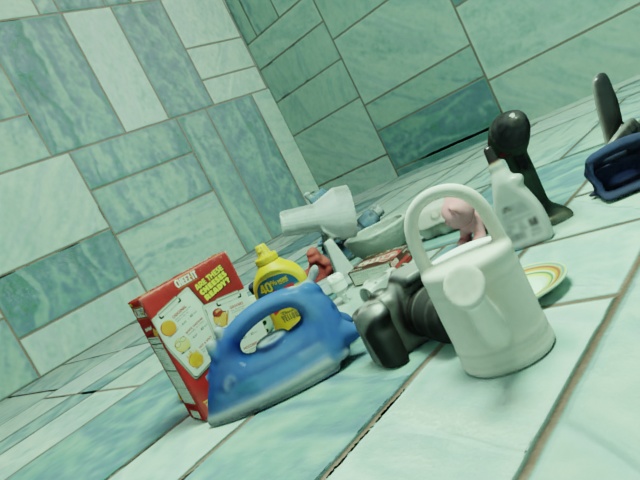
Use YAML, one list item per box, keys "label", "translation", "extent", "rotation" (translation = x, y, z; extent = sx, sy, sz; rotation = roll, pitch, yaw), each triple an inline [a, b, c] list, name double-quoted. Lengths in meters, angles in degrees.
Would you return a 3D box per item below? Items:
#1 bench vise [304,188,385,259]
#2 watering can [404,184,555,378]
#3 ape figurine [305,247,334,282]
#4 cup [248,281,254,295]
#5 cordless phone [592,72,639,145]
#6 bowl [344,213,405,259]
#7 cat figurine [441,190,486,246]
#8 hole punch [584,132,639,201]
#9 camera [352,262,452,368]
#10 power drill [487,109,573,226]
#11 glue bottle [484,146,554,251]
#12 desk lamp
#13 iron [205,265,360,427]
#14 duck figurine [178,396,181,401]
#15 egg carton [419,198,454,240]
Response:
- label: "bench vise"
  translation: [0.061, -0.057, 1.556]
  extent: [0.208, 0.220, 0.121]
  rotation: [-30, 7, -22]
- label: "watering can"
  translation: [0.156, 0.034, 0.584]
  extent: [0.101, 0.194, 0.173]
  rotation: [-27, 7, -3]
- label: "ape figurine"
  translation: [-0.007, 0.062, 1.462]
  extent: [0.077, 0.092, 0.076]
  rotation: [-23, 8, 32]
- label: "cup"
  translation: [-0.112, 0.131, 1.329]
  extent: [0.091, 0.095, 0.118]
  rotation: [-25, 7, 18]
- label: "cordless phone"
  translation: [0.525, -0.208, 1.048]
  extent: [0.094, 0.185, 0.148]
  rotation: [-21, 9, 41]
- label: "bowl"
  translation: [0.147, 0.003, 1.386]
  extent: [0.167, 0.075, 0.167]
  rotation: [-27, 7, 4]
- label: "cat figurine"
  translation: [0.282, -0.054, 1.107]
  extent: [0.128, 0.118, 0.067]
  rotation: [-32, 9, -39]
- label: "hole punch"
  translation: [0.491, -0.124, 0.946]
  extent: [0.108, 0.091, 0.101]
  rotation: [-25, 7, 16]
- label: "camera"
  translation: [0.123, 0.087, 0.715]
  extent: [0.143, 0.101, 0.136]
  rotation: [-29, 7, -13]
- label: "power drill"
  translation: [0.352, -0.126, 0.987]
  extent: [0.075, 0.208, 0.230]
  rotation: [-26, 7, 10]
- label: "glue bottle"
  translation: [0.303, -0.071, 0.914]
  extent: [0.078, 0.173, 0.037]
  rotation: [-23, 8, 30]
- label: "desk lamp"
  translation: [0.012, 0.005, 1.300]
  extent: [0.203, 0.213, 0.118]
  rotation: [-28, 7, -5]
- label: "iron"
  translation: [-0.075, 0.150, 0.829]
  extent: [0.258, 0.141, 0.118]
  rotation: [-28, 7, -5]
- label: "duck figurine"
  translation: [-0.237, 0.235, 1.053]
  extent: [0.077, 0.086, 0.105]
  rotation: [-24, 7, 22]
- label: "egg carton"
  translation: [0.290, -0.057, 1.313]
  extent: [0.150, 0.069, 0.107]
  rotation: [-21, 9, 41]
